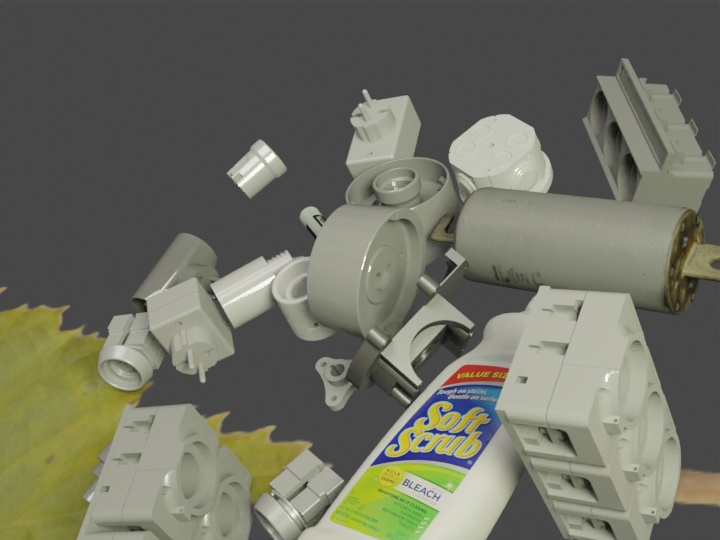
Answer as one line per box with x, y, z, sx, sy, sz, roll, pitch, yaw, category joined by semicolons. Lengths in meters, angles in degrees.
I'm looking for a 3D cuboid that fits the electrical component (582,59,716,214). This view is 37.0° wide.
0.223;-0.096;0.836;0.063;0.078;0.121;1;44;-9;electrical component

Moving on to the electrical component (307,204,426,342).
0.000;0.000;0.833;0.060;0.108;0.108;13;57;28;electrical component

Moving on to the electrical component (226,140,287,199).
-0.100;-0.096;1.034;0.046;0.040;0.040;-42;44;-5;electrical component

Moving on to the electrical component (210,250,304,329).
-0.082;0.012;0.915;0.081;0.043;0.043;-29;42;-7;electrical component

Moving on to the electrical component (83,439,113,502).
-0.188;0.158;0.838;0.043;0.043;0.062;26;67;42;electrical component

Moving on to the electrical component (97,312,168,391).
-0.196;0.070;0.925;0.066;0.048;0.055;-7;40;23;electrical component

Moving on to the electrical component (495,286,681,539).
0.144;0.092;0.642;0.062;0.150;0.089;3;52;32;electrical component

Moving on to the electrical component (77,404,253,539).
-0.135;0.196;0.727;0.060;0.105;0.186;-7;47;23;electrical component

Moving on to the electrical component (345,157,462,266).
0.037;-0.050;0.916;0.099;0.064;0.099;-12;34;8;electrical component

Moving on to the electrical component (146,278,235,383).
-0.138;0.060;0.887;0.047;0.065;0.076;-24;43;6;electrical component

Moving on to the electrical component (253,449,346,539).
-0.040;0.164;0.752;0.055;0.048;0.066;-38;43;-20;electrical component

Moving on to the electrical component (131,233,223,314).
-0.152;0.012;0.957;0.079;0.043;0.077;11;56;34;electrical component

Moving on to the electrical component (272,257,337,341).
-0.041;0.022;0.883;0.055;0.047;0.055;-15;45;15;electrical component

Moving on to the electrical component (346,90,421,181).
0.015;-0.128;0.975;0.047;0.075;0.083;-6;48;24;electrical component

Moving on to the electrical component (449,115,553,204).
0.117;-0.086;0.899;0.080;0.051;0.080;-15;45;15;electrical component
